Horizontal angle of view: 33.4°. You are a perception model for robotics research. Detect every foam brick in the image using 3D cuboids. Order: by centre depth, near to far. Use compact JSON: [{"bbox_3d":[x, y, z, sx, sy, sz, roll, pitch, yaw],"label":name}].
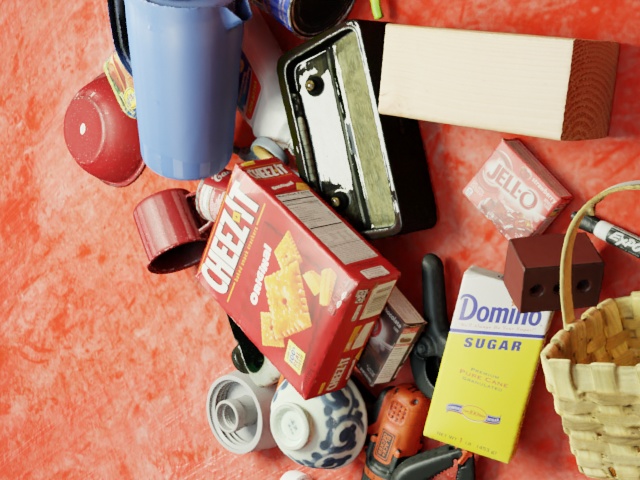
[{"bbox_3d":[0.216,0.030,0.992,0.051,0.078,0.053,-102,8,-53],"label":"foam brick"}]

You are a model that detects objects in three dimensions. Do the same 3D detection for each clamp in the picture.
[{"bbox_3d":[0.111,0.111,1.143,0.120,0.039,0.171,-32,72,52],"label":"clamp"},{"bbox_3d":[0.094,0.293,1.148,0.164,0.036,0.210,25,112,-1],"label":"clamp"}]

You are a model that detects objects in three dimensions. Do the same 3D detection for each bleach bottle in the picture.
[{"bbox_3d":[-0.078,-0.203,1.248,0.251,0.067,0.103,55,134,19],"label":"bleach bottle"}]

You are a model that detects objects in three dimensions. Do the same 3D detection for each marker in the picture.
[{"bbox_3d":[0.284,0.002,0.983,0.121,0.020,0.020,31,116,35],"label":"marker"}]

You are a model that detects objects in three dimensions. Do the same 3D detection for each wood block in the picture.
[{"bbox_3d":[0.166,-0.153,1.018,0.206,0.090,0.091,14,106,40],"label":"wood block"}]

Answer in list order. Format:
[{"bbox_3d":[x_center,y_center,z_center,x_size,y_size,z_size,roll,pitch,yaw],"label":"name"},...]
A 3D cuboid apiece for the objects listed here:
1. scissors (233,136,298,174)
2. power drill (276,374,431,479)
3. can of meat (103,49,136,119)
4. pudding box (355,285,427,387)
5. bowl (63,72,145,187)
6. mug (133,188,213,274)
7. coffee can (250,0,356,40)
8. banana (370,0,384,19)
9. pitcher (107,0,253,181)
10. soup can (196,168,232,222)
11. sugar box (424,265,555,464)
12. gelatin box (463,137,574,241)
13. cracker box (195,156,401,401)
[{"bbox_3d":[-0.088,-0.110,1.269,0.202,0.016,0.096,32,161,33],"label":"scissors"},{"bbox_3d":[0.030,0.216,1.218,0.188,0.057,0.184,29,111,32],"label":"power drill"},{"bbox_3d":[-0.229,-0.219,1.387,0.084,0.057,0.102,-39,70,41],"label":"can of meat"},{"bbox_3d":[0.055,0.086,1.146,0.114,0.039,0.090,48,128,34],"label":"pudding box"},{"bbox_3d":[-0.303,-0.151,1.463,0.162,0.055,0.162,7,100,41],"label":"bowl"},{"bbox_3d":[-0.179,-0.019,1.354,0.117,0.093,0.081,-33,69,26],"label":"mug"},{"bbox_3d":[-0.039,-0.298,1.173,0.140,0.102,0.103,41,121,30],"label":"coffee can"},{"bbox_3d":[0.099,-0.320,1.093,0.069,0.037,0.198,46,127,6],"label":"banana"},{"bbox_3d":[-0.157,-0.193,1.189,0.149,0.145,0.243,-109,18,-46],"label":"pitcher"},{"bbox_3d":[-0.090,-0.043,1.279,0.102,0.068,0.068,19,109,38],"label":"soup can"},{"bbox_3d":[0.169,0.122,1.059,0.093,0.048,0.176,15,104,17],"label":"sugar box"},{"bbox_3d":[0.193,-0.045,1.050,0.089,0.030,0.073,51,126,24],"label":"gelatin box"},{"bbox_3d":[-0.032,0.039,1.144,0.214,0.071,0.164,44,127,31],"label":"cracker box"}]
